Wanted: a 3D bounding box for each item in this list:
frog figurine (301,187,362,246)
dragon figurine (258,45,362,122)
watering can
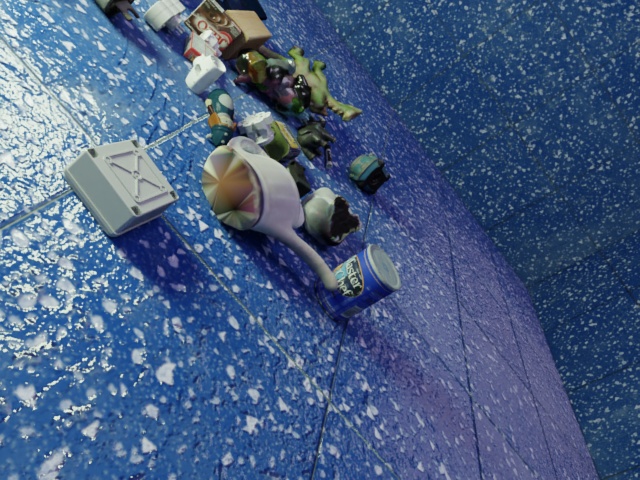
[{"bbox_3d":[0.004,-0.059,1.174,0.136,0.122,0.161,23,3,-40],"label":"frog figurine"},{"bbox_3d":[-0.048,-0.472,1.560,0.408,0.120,0.248,20,33,-28],"label":"dragon figurine"},{"bbox_3d":[-0.088,-0.053,0.940,0.351,0.103,0.225,60,24,14],"label":"watering can"}]
